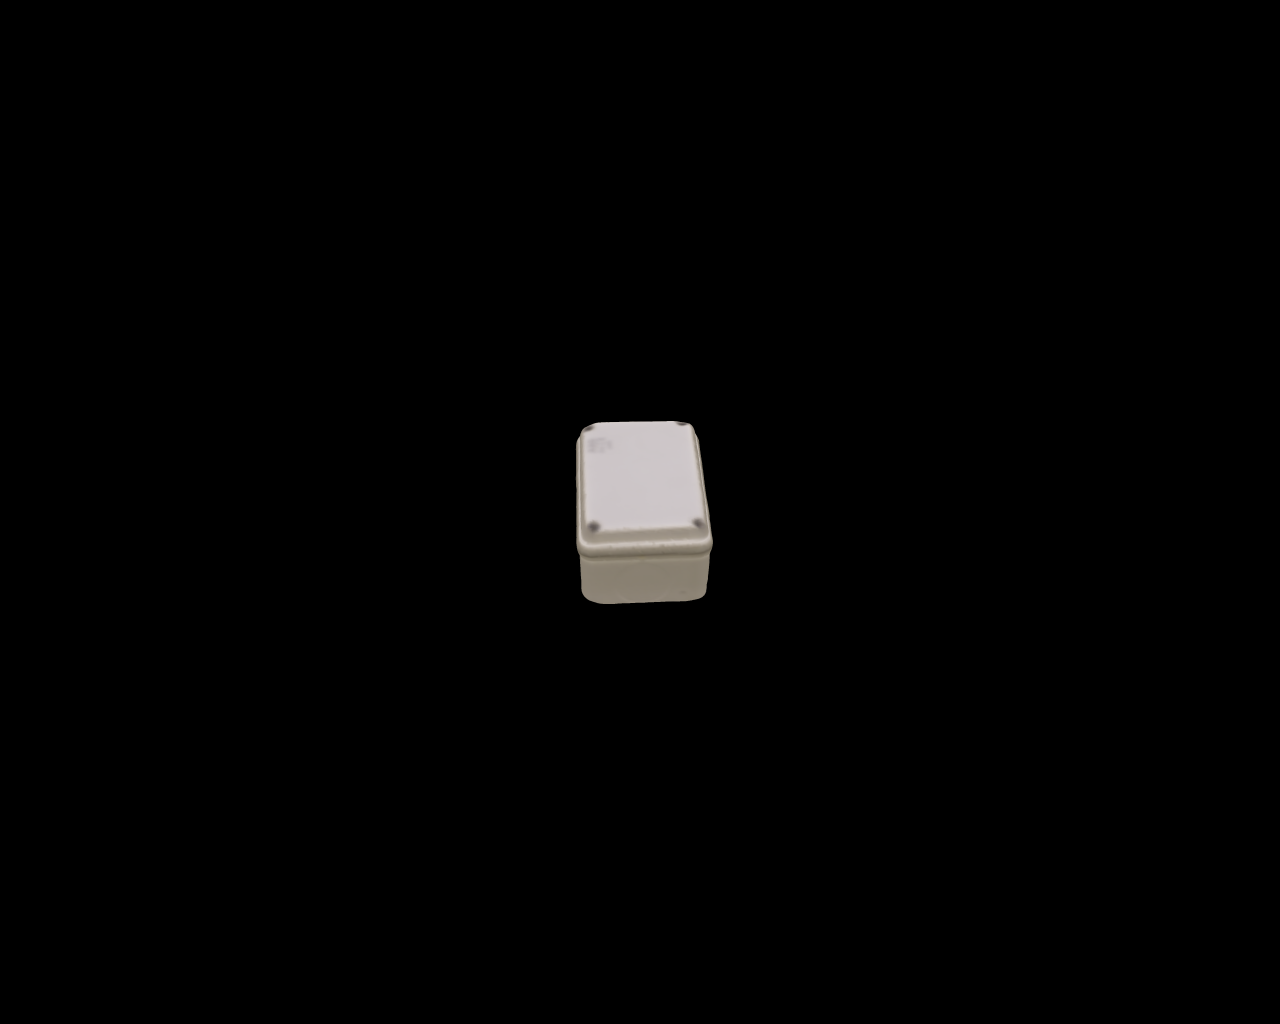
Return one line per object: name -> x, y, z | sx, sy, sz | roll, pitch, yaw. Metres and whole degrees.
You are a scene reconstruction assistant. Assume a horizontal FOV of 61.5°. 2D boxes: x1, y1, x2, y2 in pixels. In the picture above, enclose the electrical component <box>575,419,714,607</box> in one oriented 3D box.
electrical component -> 0.001, -0.003, 0.650 | 0.078, 0.057, 0.113 | -2, 40, -2
